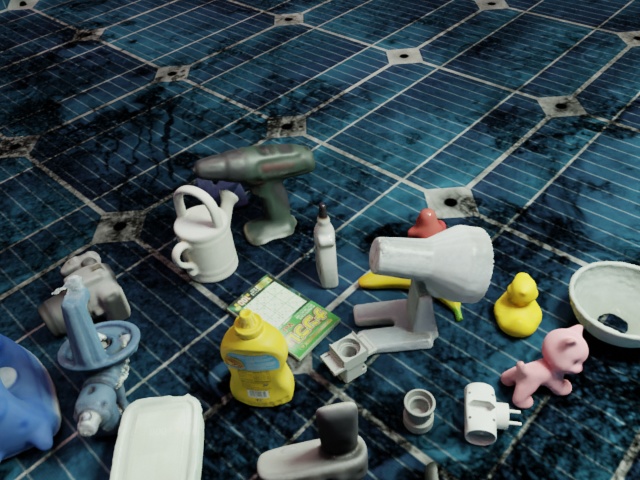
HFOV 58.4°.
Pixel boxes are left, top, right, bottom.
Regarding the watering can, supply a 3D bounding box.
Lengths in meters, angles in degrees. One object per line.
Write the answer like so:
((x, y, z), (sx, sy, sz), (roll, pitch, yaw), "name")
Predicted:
((-0.214, -0.026, 1.058), (0.100, 0.194, 0.173), (2, 43, 8), "watering can")

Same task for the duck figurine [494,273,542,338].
((0.332, 0.102, 0.949), (0.077, 0.086, 0.104), (9, 44, 15), "duck figurine")

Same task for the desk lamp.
((0.155, 0.075, 0.900), (0.203, 0.214, 0.118), (-7, 43, -2), "desk lamp")

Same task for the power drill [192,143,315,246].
((-0.116, -0.094, 1.111), (0.230, 0.209, 0.075), (-20, 45, -16), "power drill")

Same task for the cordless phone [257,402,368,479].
((-0.012, 0.262, 0.733), (0.147, 0.185, 0.094), (-12, 43, -7), "cordless phone")

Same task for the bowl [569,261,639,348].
((0.484, 0.116, 0.928), (0.167, 0.075, 0.167), (-3, 43, 3), "bowl")

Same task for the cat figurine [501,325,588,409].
((0.338, 0.177, 0.843), (0.128, 0.118, 0.067), (-16, 44, -12), "cat figurine")

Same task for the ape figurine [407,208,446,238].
((0.205, -0.022, 1.090), (0.077, 0.092, 0.076), (-3, 43, 2), "ape figurine")

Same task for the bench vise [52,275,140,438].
((-0.321, 0.169, 0.837), (0.122, 0.220, 0.206), (-21, 45, -17), "bench vise")

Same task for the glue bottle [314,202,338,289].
((0.009, 0.004, 1.020), (0.037, 0.173, 0.078), (-10, 43, -5), "glue bottle")

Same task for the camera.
((-0.430, 0.096, 1.013), (0.137, 0.101, 0.142), (-31, 49, -26), "camera")

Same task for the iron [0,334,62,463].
((-0.483, 0.210, 0.865), (0.119, 0.142, 0.257), (-22, 45, -18), "iron")

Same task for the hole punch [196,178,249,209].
((-0.215, -0.118, 1.233), (0.101, 0.091, 0.108), (-19, 44, -15), "hole punch")
